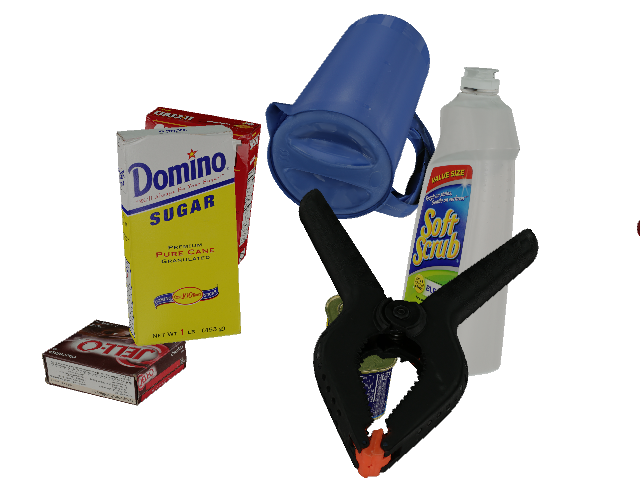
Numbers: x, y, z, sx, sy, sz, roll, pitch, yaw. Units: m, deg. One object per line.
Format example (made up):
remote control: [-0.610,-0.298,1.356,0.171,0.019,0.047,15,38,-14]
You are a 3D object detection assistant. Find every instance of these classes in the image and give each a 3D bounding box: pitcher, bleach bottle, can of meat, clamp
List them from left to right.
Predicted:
can of meat: [0.036,0.117,1.058,0.057,0.084,0.102,-5,44,-10]
pitcher: [0.050,-0.137,1.153,0.145,0.149,0.242,1,38,21]
clamp: [0.040,0.050,0.678,0.164,0.209,0.036,15,-40,11]
bleach bottle: [0.117,-0.019,0.897,0.067,0.251,0.103,-4,16,-30]

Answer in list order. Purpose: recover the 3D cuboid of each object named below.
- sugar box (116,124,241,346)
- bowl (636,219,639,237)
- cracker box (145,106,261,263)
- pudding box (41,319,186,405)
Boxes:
sugar box: [-0.117,-0.005,0.893,0.093,0.176,0.048,-6,16,-17]
bowl: [0.421,0.016,1.147,0.162,0.055,0.162,-1,25,0]
cracker box: [-0.186,-0.080,1.608,0.164,0.214,0.072,10,20,6]
pudding box: [-0.204,0.120,1.061,0.114,0.039,0.089,7,20,24]
